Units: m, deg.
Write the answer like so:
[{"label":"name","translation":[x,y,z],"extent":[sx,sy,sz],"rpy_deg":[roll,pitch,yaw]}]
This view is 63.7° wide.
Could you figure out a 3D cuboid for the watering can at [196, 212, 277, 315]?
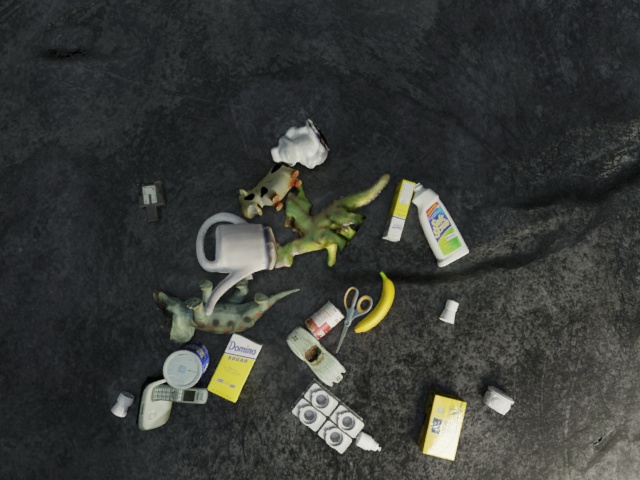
[{"label":"watering can","translation":[-0.229,0.055,1.432],"extent":[0.224,0.356,0.101],"rpy_deg":[-2,-41,-11]}]

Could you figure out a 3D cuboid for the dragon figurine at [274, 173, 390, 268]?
[{"label":"dragon figurine","translation":[0.005,-0.076,1.517],"extent":[0.243,0.413,0.121],"rpy_deg":[32,-7,7]}]

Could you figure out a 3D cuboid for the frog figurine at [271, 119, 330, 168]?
[{"label":"frog figurine","translation":[-0.059,-0.269,1.528],"extent":[0.158,0.136,0.124],"rpy_deg":[-32,13,14]}]
